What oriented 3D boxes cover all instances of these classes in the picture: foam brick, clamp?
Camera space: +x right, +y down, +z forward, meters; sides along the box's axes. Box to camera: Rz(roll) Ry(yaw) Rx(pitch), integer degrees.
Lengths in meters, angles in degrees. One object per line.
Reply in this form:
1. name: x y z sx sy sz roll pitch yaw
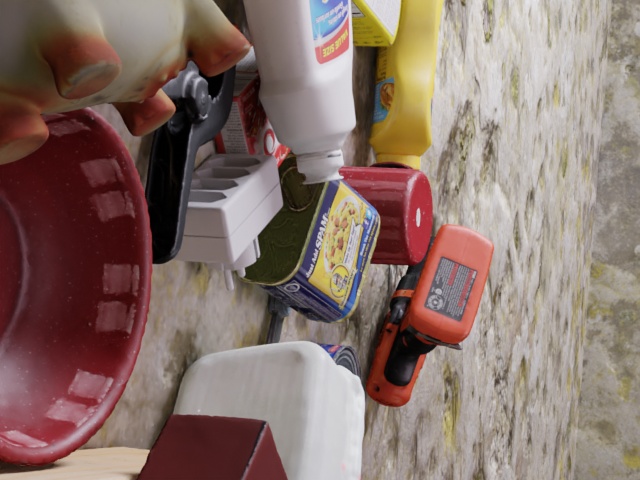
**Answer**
1. foam brick: -0.046 0.125 0.487 0.053 0.051 0.078 -64 148 -45
2. clamp: -0.088 -0.085 0.614 0.120 0.039 0.171 76 20 -47

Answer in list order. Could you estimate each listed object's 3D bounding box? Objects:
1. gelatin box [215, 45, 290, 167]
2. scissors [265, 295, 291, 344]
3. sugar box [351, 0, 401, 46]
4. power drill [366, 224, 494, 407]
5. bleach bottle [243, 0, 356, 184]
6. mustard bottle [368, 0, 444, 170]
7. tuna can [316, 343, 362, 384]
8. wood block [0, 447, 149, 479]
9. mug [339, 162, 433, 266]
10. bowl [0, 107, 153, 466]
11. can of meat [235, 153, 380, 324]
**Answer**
1. gelatin box: -0.043 -0.087 0.739 0.089 0.030 0.073 -59 146 -50
2. scissors: -0.033 0.030 0.801 0.096 0.016 0.201 67 33 -46
3. sugar box: 0.020 -0.231 0.860 0.176 0.048 0.093 29 66 -62
4. power drill: 0.104 0.054 0.996 0.188 0.057 0.184 112 -3 -67
5. bleach bottle: -0.013 -0.164 0.703 0.102 0.068 0.251 -20 103 -63
6. mustard bottle: 0.077 -0.140 0.980 0.096 0.058 0.191 -177 -88 -80
7. tuna can: 0.005 0.129 0.888 0.086 0.034 0.086 3 90 -69
8. wood block: -0.119 0.150 0.499 0.205 0.090 0.091 23 71 -67
9. mug: 0.051 -0.028 0.916 0.117 0.082 0.093 -62 148 -46
10. bowl: -0.138 0.017 0.477 0.162 0.055 0.162 3 90 -69
11. can of meat: -0.005 0.001 0.773 0.083 0.058 0.102 38 64 -47
